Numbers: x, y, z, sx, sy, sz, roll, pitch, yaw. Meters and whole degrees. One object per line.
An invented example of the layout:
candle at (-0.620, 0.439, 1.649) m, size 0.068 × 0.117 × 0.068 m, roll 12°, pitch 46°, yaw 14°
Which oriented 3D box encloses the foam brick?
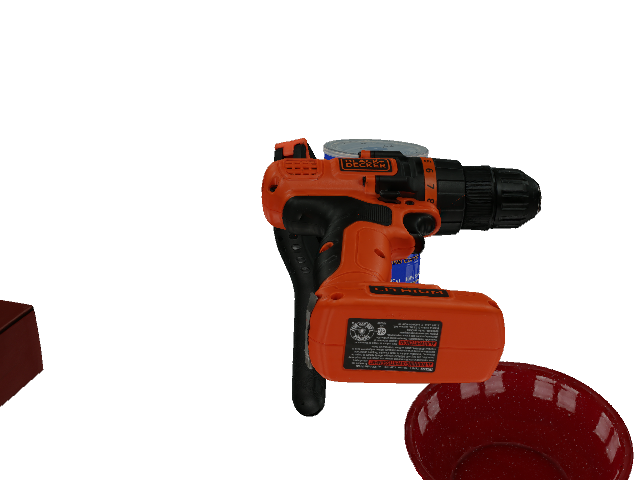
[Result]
foam brick at (-0.232, 0.080, 0.715) m, size 0.053 × 0.051 × 0.078 m, roll 8°, pitch 28°, yaw 23°

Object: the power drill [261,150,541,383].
power drill at (0.057, 0.008, 0.643) m, size 0.184 × 0.057 × 0.187 m, roll 0°, pitch 31°, yaw -3°

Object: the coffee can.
coffee can at (0.051, -0.024, 1.056) m, size 0.103 × 0.140 × 0.103 m, roll 2°, pitch 14°, yaw -1°

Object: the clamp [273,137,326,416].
clamp at (0.003, 0.022, 0.868) m, size 0.036 × 0.210 × 0.164 m, roll -10°, pitch 2°, yaw 24°

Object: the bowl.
bowl at (0.141, 0.160, 0.777) m, size 0.162 × 0.055 × 0.162 m, roll -1°, pitch 35°, yaw 0°
